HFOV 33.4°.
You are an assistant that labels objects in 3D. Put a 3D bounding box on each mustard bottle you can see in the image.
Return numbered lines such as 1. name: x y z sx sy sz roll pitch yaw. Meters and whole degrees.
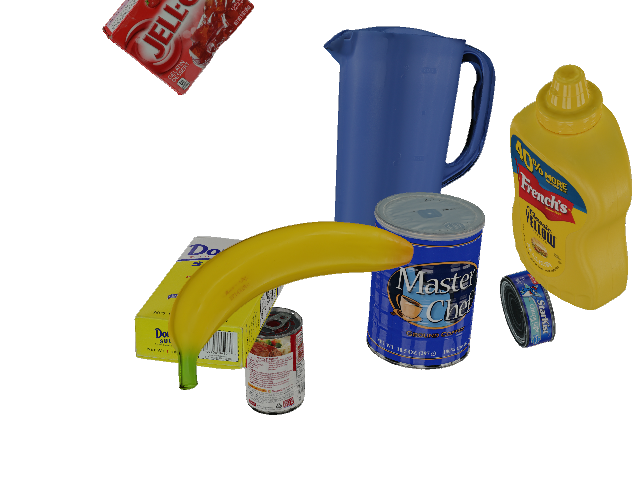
1. mustard bottle: 0.168 -0.041 0.721 0.058 0.191 0.096 -28 50 -12

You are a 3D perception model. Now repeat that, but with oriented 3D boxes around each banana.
1. banana: -0.028 0.026 0.709 0.197 0.069 0.037 -29 -5 -27

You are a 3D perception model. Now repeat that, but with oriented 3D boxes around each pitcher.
1. pitcher: 0.088 -0.105 1.148 0.149 0.243 0.144 11 13 31

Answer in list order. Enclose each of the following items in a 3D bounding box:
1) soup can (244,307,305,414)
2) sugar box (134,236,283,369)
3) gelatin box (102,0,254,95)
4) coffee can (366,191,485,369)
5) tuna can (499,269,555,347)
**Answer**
1. soup can: -0.052 0.135 1.194 0.068 0.102 0.068 -1 25 0
2. sugar box: -0.091 0.049 0.937 0.093 0.048 0.176 6 26 8
3. gelatin box: -0.105 -0.165 0.794 0.073 0.089 0.030 37 5 -32
4. coffee can: 0.099 0.037 1.020 0.103 0.140 0.103 2 24 -1
5. tuna can: 0.233 0.077 1.207 0.033 0.086 0.086 -15 1 -6
